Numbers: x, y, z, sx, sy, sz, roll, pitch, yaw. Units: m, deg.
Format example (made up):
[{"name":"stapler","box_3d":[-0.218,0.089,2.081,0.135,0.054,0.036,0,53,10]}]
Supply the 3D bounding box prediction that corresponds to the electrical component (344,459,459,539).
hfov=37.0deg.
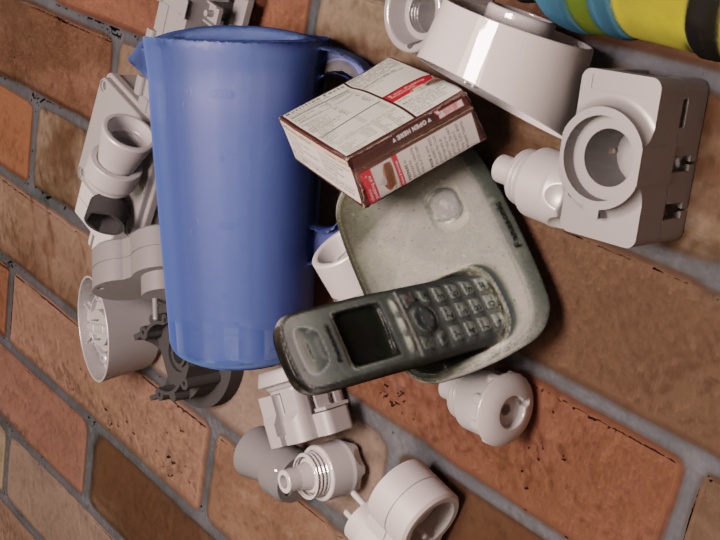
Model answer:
[{"name":"electrical component","box_3d":[0.014,0.189,0.768,0.074,0.052,0.138,41,125,36]}]

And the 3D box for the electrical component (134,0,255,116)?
[{"name":"electrical component","box_3d":[-0.133,-0.176,0.859,0.079,0.063,0.121,41,124,36]}]

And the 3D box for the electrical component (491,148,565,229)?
[{"name":"electrical component","box_3d":[0.106,-0.052,0.636,0.062,0.043,0.043,28,116,43]}]

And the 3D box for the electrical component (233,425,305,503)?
[{"name":"electrical component","box_3d":[-0.067,0.155,0.856,0.055,0.045,0.045,24,113,43]}]

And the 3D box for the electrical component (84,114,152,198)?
[{"name":"electrical component","box_3d":[-0.194,-0.091,0.867,0.045,0.045,0.055,55,132,26]}]

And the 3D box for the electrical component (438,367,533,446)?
[{"name":"electrical component","box_3d":[0.077,0.083,0.690,0.062,0.048,0.048,17,109,52]}]

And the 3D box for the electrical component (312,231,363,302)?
[{"name":"electrical component","box_3d":[0.000,0.000,0.738,0.055,0.055,0.047,-5,126,48]}]

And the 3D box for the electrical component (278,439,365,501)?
[{"name":"electrical component","box_3d":[-0.031,0.151,0.802,0.043,0.062,0.043,12,105,52]}]

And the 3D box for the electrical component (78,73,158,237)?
[{"name":"electrical component","box_3d":[-0.188,-0.099,0.937,0.108,0.056,0.108,46,127,32]}]

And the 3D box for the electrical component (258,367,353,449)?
[{"name":"electrical component","box_3d":[-0.044,0.099,0.813,0.078,0.058,0.057,-21,84,47]}]

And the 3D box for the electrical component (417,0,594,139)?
[{"name":"electrical component","box_3d":[0.083,-0.116,0.614,0.099,0.099,0.064,35,115,38]}]

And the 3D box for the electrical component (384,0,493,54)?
[{"name":"electrical component","box_3d":[0.048,-0.161,0.677,0.055,0.047,0.055,10,104,46]}]

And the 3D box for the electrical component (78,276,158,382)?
[{"name":"electrical component","box_3d":[-0.232,0.052,1.004,0.099,0.064,0.099,9,103,46]}]

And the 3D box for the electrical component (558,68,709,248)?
[{"name":"electrical component","box_3d":[0.145,-0.061,0.582,0.050,0.056,0.089,21,111,44]}]

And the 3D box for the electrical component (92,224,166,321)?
[{"name":"electrical component","box_3d":[-0.164,0.005,0.895,0.138,0.052,0.073,-16,67,26]}]

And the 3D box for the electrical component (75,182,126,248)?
[{"name":"electrical component","box_3d":[-0.230,-0.038,1.000,0.065,0.047,0.076,45,128,32]}]
